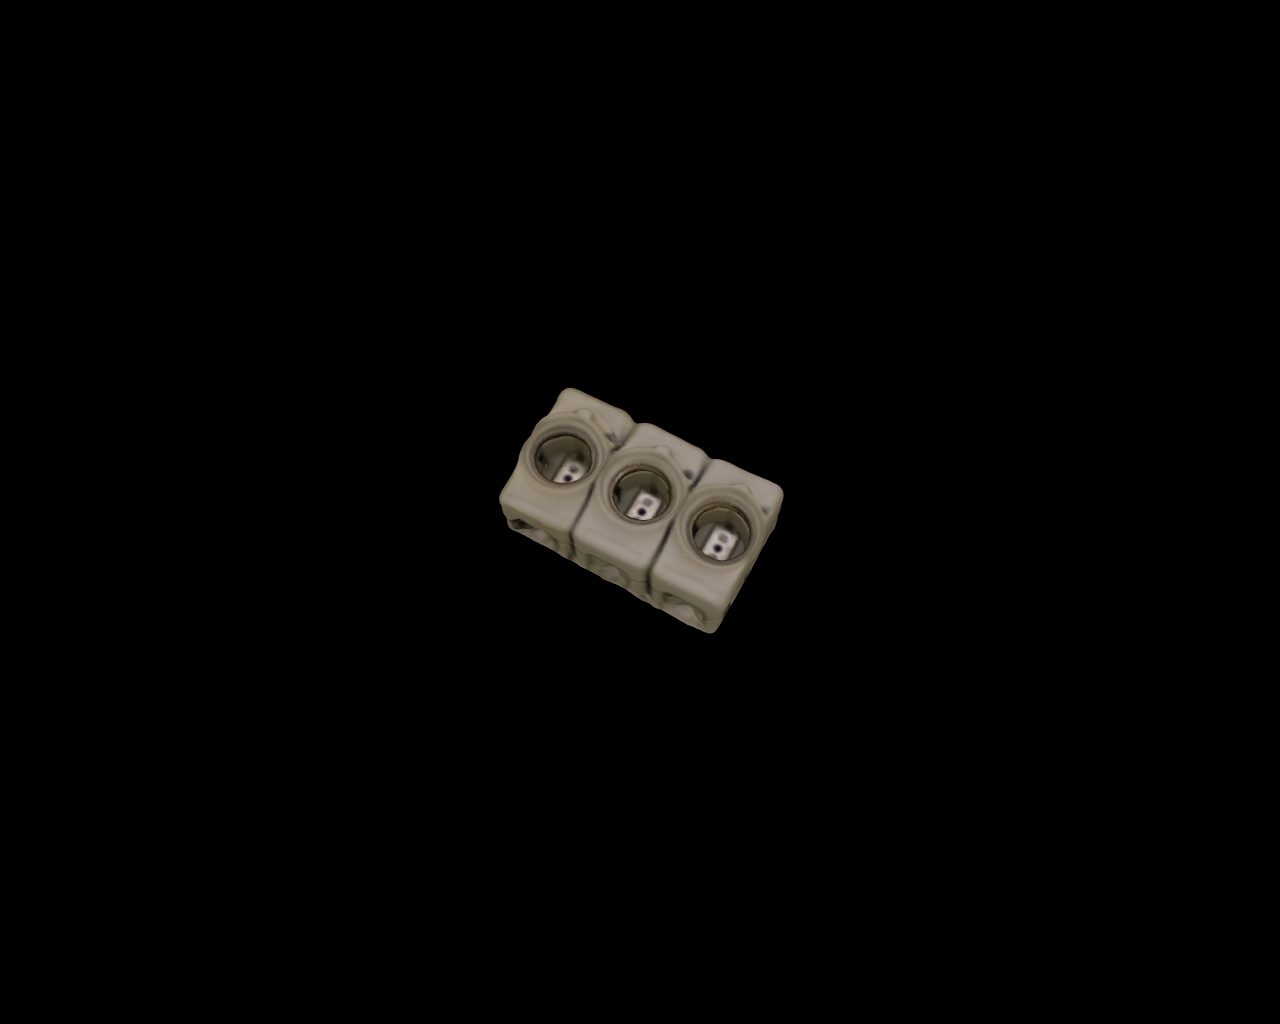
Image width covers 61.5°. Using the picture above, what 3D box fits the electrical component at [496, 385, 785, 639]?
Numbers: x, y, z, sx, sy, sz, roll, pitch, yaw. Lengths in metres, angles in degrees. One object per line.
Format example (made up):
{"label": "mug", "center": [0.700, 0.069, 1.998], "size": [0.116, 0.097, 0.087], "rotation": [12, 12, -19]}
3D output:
{"label": "electrical component", "center": [0.001, -0.003, 0.650], "size": [0.150, 0.089, 0.061], "rotation": [26, -20, 11]}
